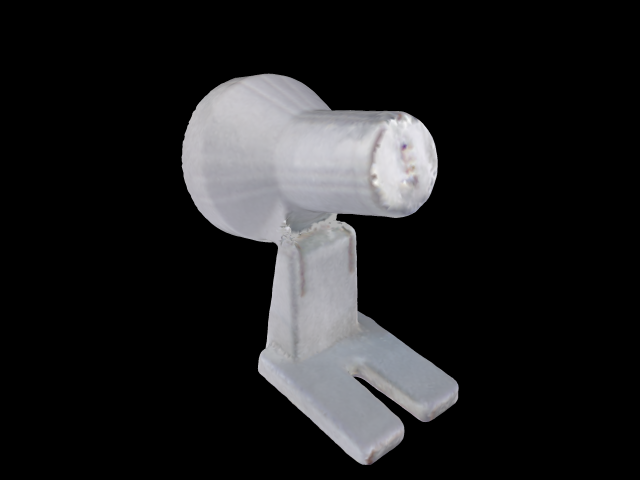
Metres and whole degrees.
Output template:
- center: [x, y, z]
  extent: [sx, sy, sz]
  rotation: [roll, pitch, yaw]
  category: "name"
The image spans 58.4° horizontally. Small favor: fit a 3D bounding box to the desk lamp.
- center: [0.004, 0.001, 0.400]
  extent: [0.118, 0.214, 0.202]
  rotation: [-24, 38, -34]
  category: "desk lamp"
